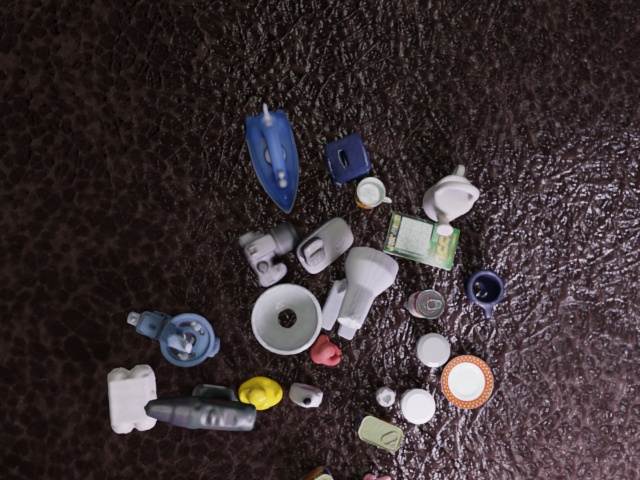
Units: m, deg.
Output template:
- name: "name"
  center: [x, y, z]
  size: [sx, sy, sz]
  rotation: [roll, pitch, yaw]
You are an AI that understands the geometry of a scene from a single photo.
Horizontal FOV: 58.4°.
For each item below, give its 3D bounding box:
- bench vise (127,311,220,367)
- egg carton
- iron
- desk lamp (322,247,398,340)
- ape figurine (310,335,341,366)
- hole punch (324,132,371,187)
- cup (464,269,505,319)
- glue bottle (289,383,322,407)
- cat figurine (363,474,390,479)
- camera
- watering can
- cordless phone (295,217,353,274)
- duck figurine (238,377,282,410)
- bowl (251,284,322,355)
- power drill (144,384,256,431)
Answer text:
- name: "bench vise"
  center: [-0.335, 0.222, 1.276]
  size: [0.207, 0.219, 0.121]
  rotation: [4, 83, -4]
- name: "egg carton"
  center: [-0.433, 0.368, 1.328]
  size: [0.107, 0.069, 0.150]
  rotation: [-7, 84, -5]
- name: "iron"
  center: [-0.105, -0.198, 1.382]
  size: [0.118, 0.141, 0.258]
  rotation: [-15, 85, -6]
- name: "desk lamp"
  center: [0.085, 0.127, 1.322]
  size: [0.118, 0.213, 0.203]
  rotation: [24, 82, -1]
- name: "ape figurine"
  center: [0.014, 0.264, 1.362]
  size: [0.076, 0.092, 0.078]
  rotation: [-12, 84, -5]
- name: "hole punch"
  center: [0.067, -0.198, 1.420]
  size: [0.101, 0.091, 0.109]
  rotation: [-18, 85, -6]
- name: "cup"
  center: [0.395, 0.133, 1.404]
  size: [0.091, 0.095, 0.118]
  rotation: [-6, 84, -5]
- name: "glue bottle"
  center: [-0.030, 0.359, 1.306]
  size: [0.078, 0.173, 0.037]
  rotation: [11, 83, -2]
- name: "cat figurine"
  center: [0.114, 0.593, 1.318]
  size: [0.128, 0.117, 0.067]
  rotation: [-32, 86, -7]
- name: "camera"
  center: [-0.110, 0.024, 1.376]
  size: [0.137, 0.100, 0.143]
  rotation: [-29, 86, -7]
- name: "watering can"
  center: [0.319, -0.097, 1.375]
  size: [0.101, 0.194, 0.173]
  rotation: [-4, 83, -4]
- name: "cordless phone"
  center: [0.012, 0.005, 1.345]
  size: [0.148, 0.185, 0.094]
  rotation: [-42, 87, -7]
- name: "duck figurine"
  center: [-0.141, 0.363, 1.342]
  size: [0.104, 0.086, 0.077]
  rotation: [2, 83, -4]
- name: "bowl"
  center: [-0.080, 0.189, 1.372]
  size: [0.167, 0.074, 0.167]
  rotation: [1, 83, -4]
- name: "power drill"
  center: [-0.254, 0.374, 1.270]
  size: [0.229, 0.208, 0.076]
  rotation: [7, 83, -3]
